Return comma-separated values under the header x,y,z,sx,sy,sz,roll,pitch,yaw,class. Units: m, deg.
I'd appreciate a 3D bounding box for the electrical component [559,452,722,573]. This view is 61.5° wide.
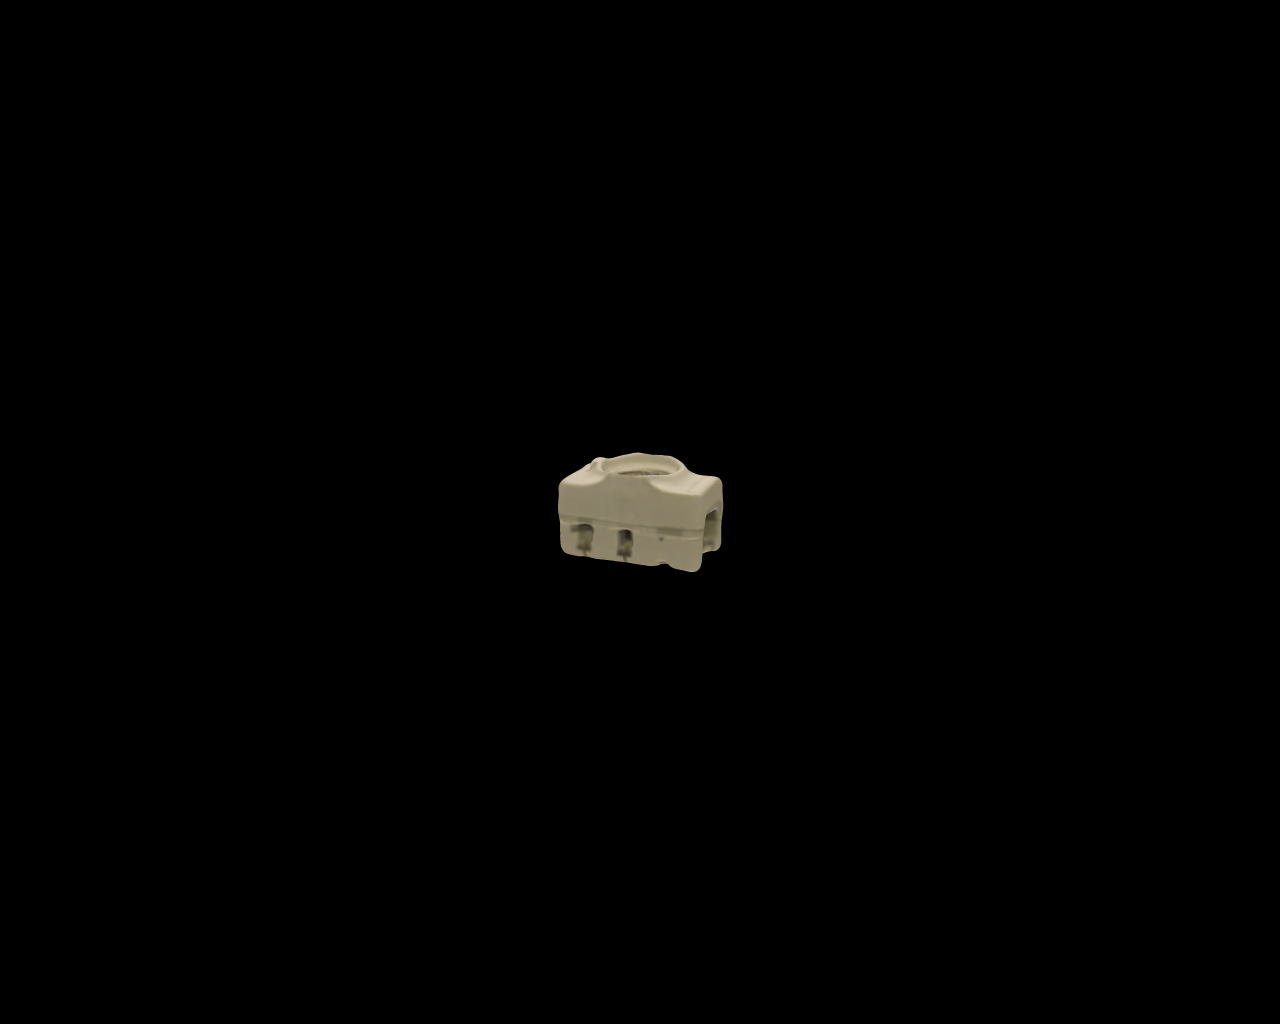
x,y,z,sx,sy,sz,roll,pitch,yaw,class
0.001,-0.003,0.650,0.089,0.055,0.050,7,20,20,electrical component
